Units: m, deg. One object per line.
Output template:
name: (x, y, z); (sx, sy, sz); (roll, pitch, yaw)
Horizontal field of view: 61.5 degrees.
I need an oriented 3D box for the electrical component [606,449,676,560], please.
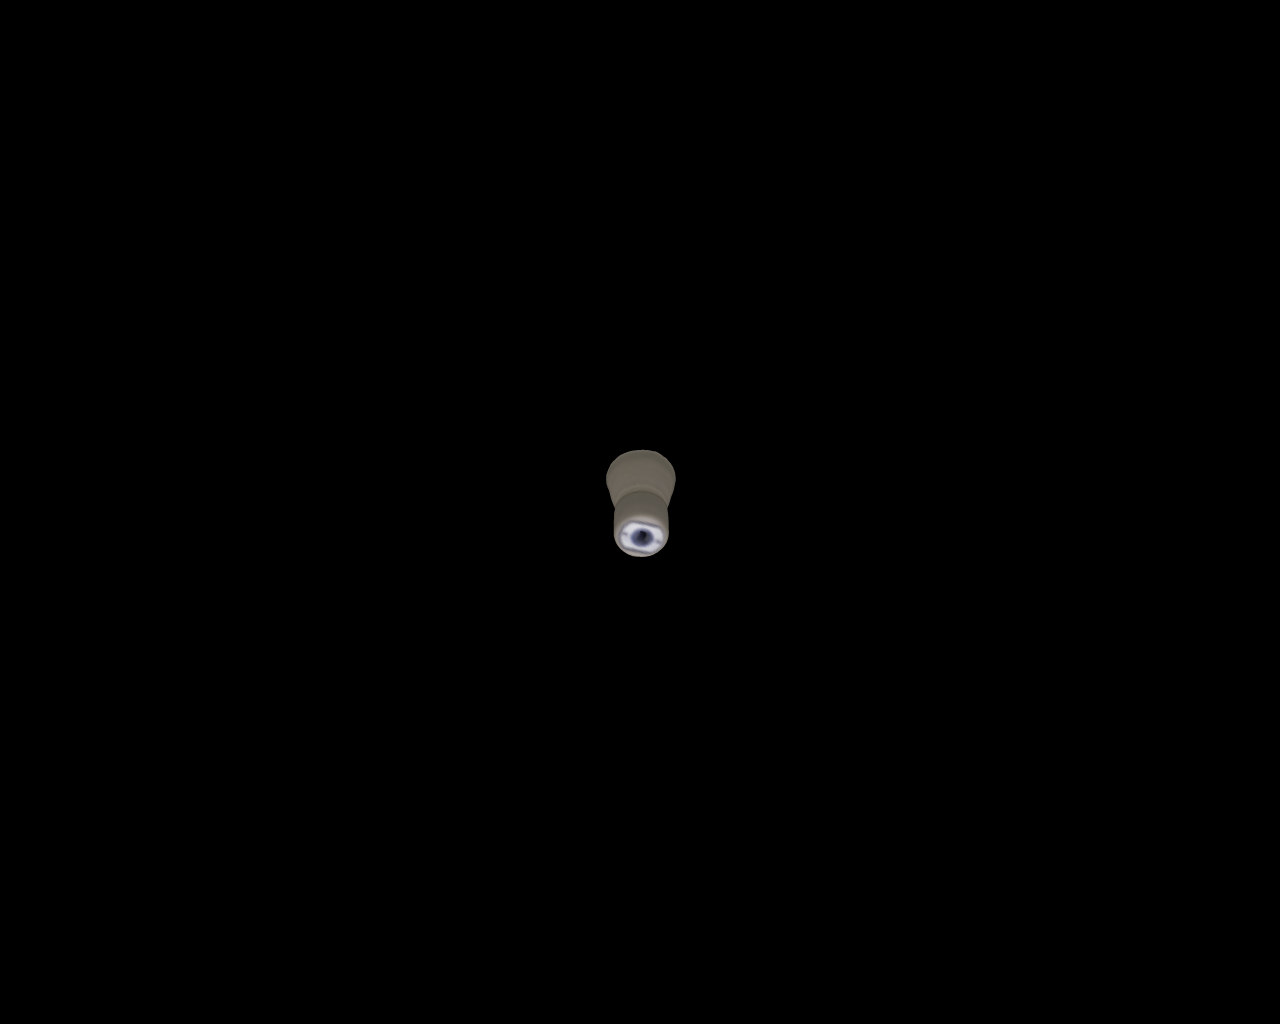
electrical component: (0.001, -0.003, 0.650); (0.044, 0.044, 0.065); (0, 37, 0)
